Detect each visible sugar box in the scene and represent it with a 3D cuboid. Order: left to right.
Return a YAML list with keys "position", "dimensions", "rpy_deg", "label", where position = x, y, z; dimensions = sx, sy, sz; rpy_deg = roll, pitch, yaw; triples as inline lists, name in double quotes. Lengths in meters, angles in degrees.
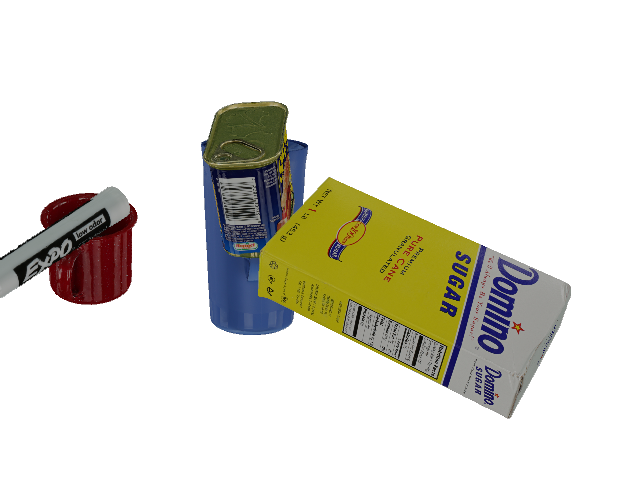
- position: [0.058, 0.030, 0.664]
  dimensions: [0.176, 0.048, 0.093]
  rpy_deg: [23, 45, 18]
  label: "sugar box"

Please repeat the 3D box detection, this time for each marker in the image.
- position: [-0.148, 0.008, 0.554]
  dimensions: [0.020, 0.020, 0.120]
  rpy_deg: [0, 30, 44]
  label: "marker"

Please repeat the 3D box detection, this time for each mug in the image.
- position: [-0.230, 0.016, 1.050]
  dimensions: [0.093, 0.081, 0.117]
  rpy_deg: [8, 31, 4]
  label: "mug"

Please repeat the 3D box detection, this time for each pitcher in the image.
- position: [-0.084, -0.006, 1.342]
  dimensions: [0.145, 0.243, 0.148]
  rpy_deg: [11, 16, 36]
  label: "pitcher"

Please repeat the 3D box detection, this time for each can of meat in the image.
- position: [-0.051, -0.046, 0.813]
  dimensions: [0.057, 0.084, 0.102]
  rpy_deg: [-3, 32, 5]
  label: "can of meat"
